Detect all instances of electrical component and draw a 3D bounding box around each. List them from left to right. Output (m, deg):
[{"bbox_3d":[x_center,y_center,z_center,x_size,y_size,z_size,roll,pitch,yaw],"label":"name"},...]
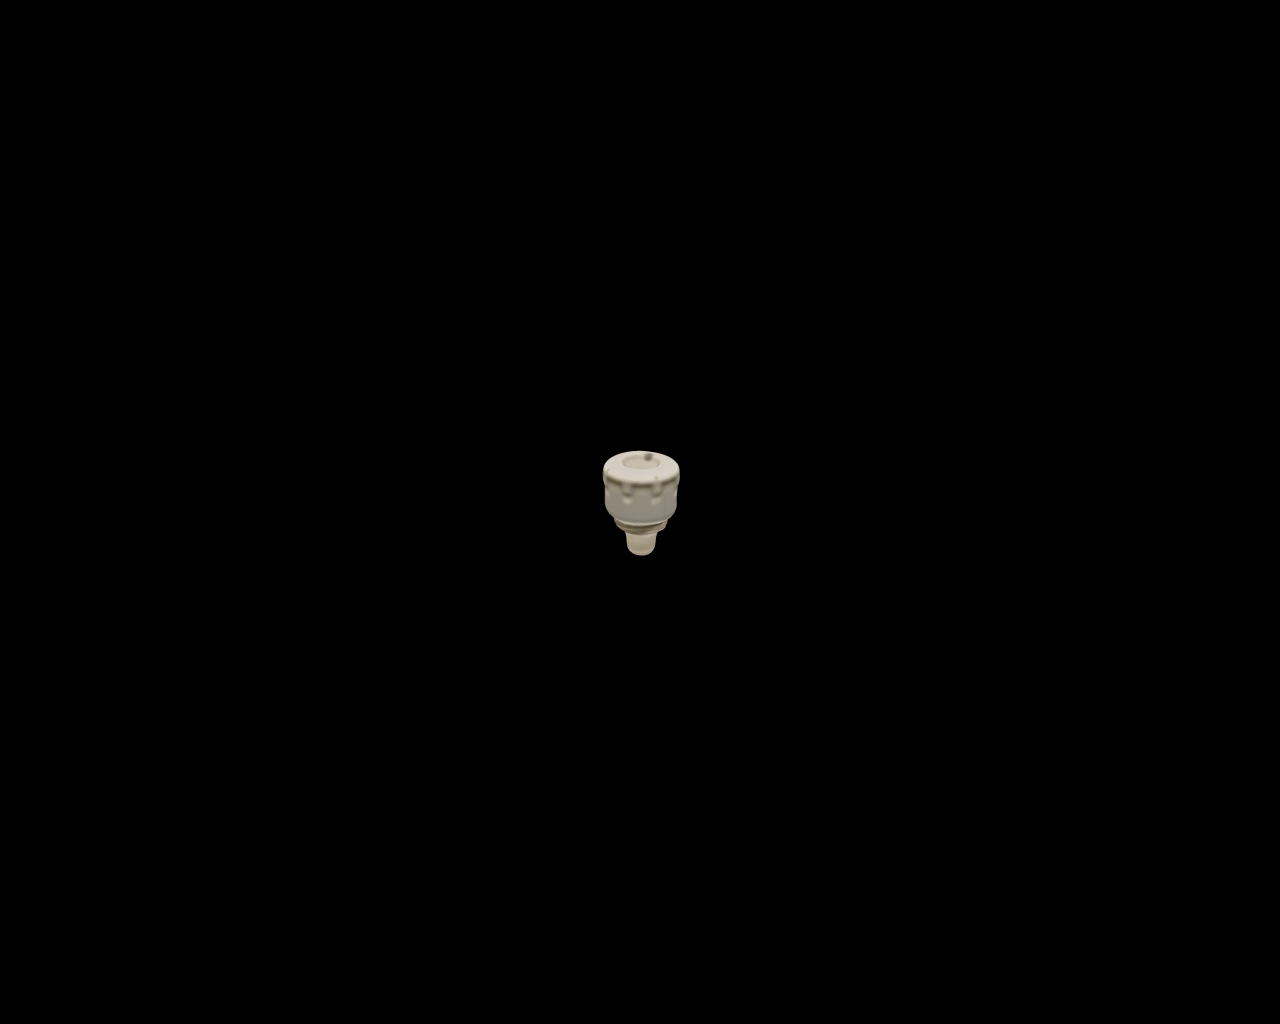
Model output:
[{"bbox_3d":[0.001,-0.003,0.650,0.048,0.062,0.048,0,24,0],"label":"electrical component"}]
